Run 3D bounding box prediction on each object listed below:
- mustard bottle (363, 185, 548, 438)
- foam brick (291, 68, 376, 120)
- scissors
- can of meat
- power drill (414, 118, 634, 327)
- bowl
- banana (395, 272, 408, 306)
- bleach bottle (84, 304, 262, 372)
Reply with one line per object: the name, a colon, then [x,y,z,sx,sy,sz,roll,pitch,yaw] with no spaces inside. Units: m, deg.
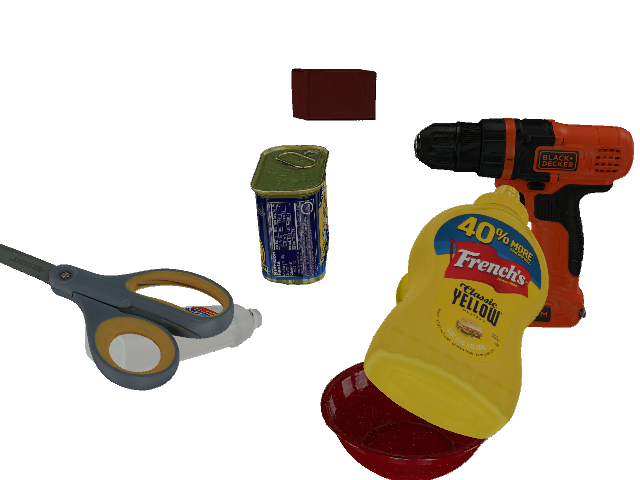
mustard bottle: [0.102,0.032,0.714,0.096,0.191,0.058,28,-40,-1]
foam brick: [0.014,-0.152,1.113,0.078,0.051,0.053,-3,13,-19]
scissors: [-0.153,0.039,0.640,0.202,0.016,0.096,8,44,10]
can of meat: [-0.022,-0.022,0.876,0.057,0.084,0.102,-1,25,5]
power drill: [0.170,-0.016,0.934,0.184,0.188,0.057,3,27,3]
bowl: [0.081,0.170,0.975,0.162,0.055,0.162,0,27,0]
banana: [0.123,0.085,1.212,0.069,0.037,0.198,5,24,-24]
bleach bottle: [-0.191,0.125,1.472,0.250,0.068,0.103,-9,23,-42]
